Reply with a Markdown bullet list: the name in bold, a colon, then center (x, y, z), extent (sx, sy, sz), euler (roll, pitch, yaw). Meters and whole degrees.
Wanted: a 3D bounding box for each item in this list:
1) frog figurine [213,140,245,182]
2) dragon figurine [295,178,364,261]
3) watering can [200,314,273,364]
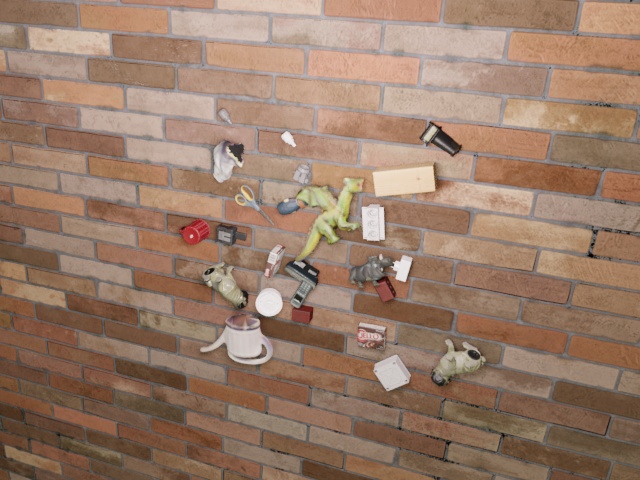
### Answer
- **frog figurine**: center (-0.370, -0.298, 1.964), extent (0.157, 0.122, 0.140), euler (-30, 65, 33)
- **dragon figurine**: center (0.006, -0.096, 1.909), extent (0.406, 0.124, 0.242), euler (-31, 97, 21)
- **watering can**: center (-0.365, 0.423, 2.205), extent (0.348, 0.105, 0.221), euler (5, 109, 16)
